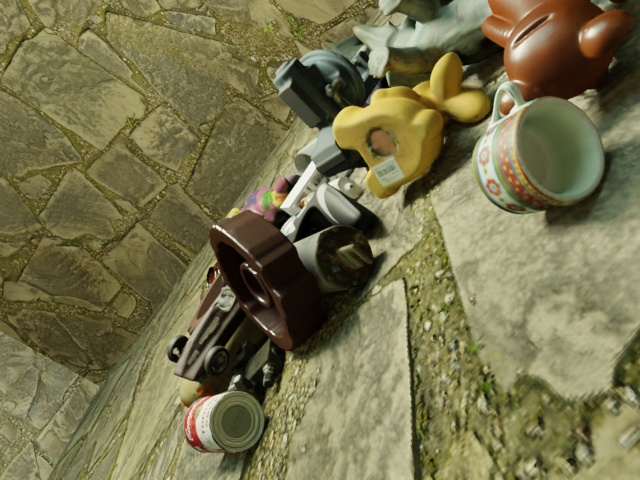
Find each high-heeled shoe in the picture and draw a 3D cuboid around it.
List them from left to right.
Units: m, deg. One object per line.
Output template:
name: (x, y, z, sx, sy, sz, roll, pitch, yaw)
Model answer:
high-heeled shoe: (-0.002, -0.002, 0.769, 0.145, 0.086, 0.249, -58, 10, 3)

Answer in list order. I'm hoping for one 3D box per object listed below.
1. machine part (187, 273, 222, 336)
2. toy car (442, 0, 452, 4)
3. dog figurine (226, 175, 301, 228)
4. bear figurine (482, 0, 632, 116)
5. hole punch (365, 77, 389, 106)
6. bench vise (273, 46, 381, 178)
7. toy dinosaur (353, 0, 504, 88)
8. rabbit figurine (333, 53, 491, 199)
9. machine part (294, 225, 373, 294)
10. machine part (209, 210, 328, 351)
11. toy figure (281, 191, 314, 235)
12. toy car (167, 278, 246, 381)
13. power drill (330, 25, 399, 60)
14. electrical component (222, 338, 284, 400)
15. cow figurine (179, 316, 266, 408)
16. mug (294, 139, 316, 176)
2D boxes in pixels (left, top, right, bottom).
machine part: (-0.147, 0.095, 0.994, 0.201, 0.087, 0.201, -44, 18, 31)
toy car: (0.243, -0.442, 0.947, 0.161, 0.109, 0.103, -41, 0, 17)
dog figurine: (-0.118, -0.066, 1.220, 0.191, 0.108, 0.219, -47, 11, -31)
bear figurine: (0.211, -0.178, 0.457, 0.120, 0.132, 0.196, -43, 36, 42)
hole punch: (0.130, -0.264, 0.930, 0.142, 0.092, 0.116, -49, 18, 9)
bench vise: (0.045, -0.219, 0.844, 0.129, 0.223, 0.240, -42, 14, 54)
toy dinosaur: (0.195, -0.276, 0.658, 0.405, 0.192, 0.131, -10, 86, 47)
rabbit figurine: (0.120, -0.156, 0.661, 0.162, 0.122, 0.173, -37, 3, 44)
machine part: (-0.004, 0.032, 0.685, 0.079, 0.079, 0.243, -59, 14, -19)
machine part: (-0.066, 0.047, 0.657, 0.056, 0.179, 0.179, -35, 5, -24)
toy figure: (-0.020, -0.037, 0.949, 0.154, 0.064, 0.057, -56, -23, 3)
toy car: (-0.136, 0.105, 0.756, 0.089, 0.053, 0.202, 11, 49, 32)
power drill: (0.128, -0.380, 1.060, 0.232, 0.085, 0.208, -36, 32, -19)
electrical component: (-0.086, 0.168, 0.703, 0.078, 0.045, 0.102, -50, 14, 24)
cow figurine: (-0.136, 0.167, 0.804, 0.195, 0.085, 0.127, -54, 12, -17)
mug: (0.008, -0.194, 1.177, 0.107, 0.081, 0.109, -53, 6, -33)
